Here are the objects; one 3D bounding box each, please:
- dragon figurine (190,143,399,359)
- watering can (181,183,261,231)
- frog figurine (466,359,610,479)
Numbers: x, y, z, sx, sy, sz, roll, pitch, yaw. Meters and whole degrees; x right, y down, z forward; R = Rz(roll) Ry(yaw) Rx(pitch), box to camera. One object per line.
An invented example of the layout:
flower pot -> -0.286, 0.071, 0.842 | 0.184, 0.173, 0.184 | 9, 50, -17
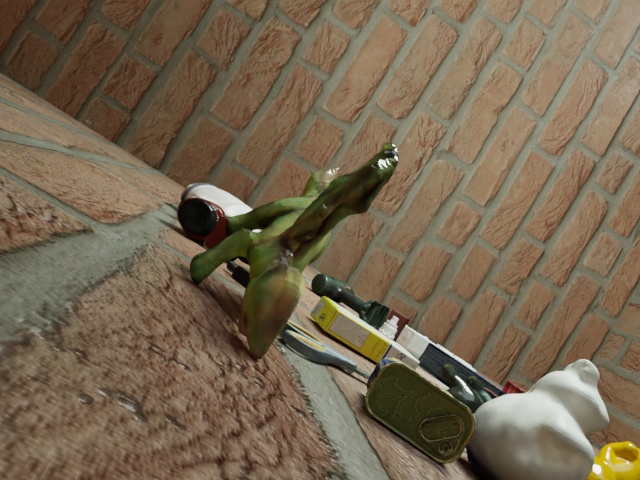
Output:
dragon figurine -> 0.002, -0.030, 0.592 | 0.240, 0.419, 0.121 | -27, -68, 42
watering can -> -0.254, -0.073, 1.248 | 0.226, 0.104, 0.343 | 30, -2, 32
frog figurine -> 0.229, 0.187, 0.528 | 0.123, 0.160, 0.137 | 30, -2, 2
